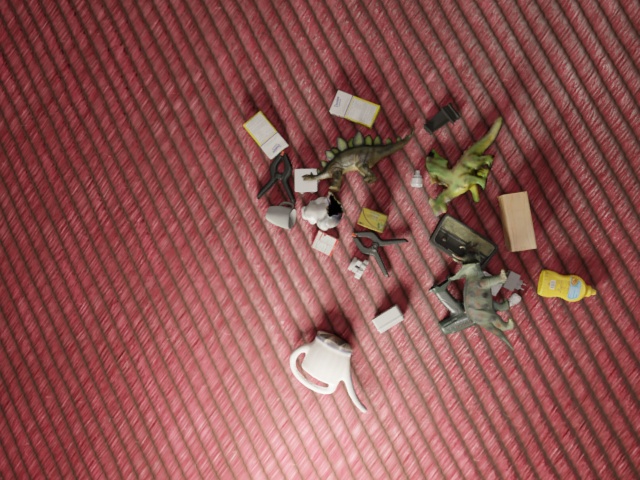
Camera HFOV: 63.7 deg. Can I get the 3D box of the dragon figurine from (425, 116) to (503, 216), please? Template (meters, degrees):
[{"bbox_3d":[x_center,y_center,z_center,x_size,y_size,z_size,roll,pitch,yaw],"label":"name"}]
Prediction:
[{"bbox_3d":[0.511,-0.278,1.911,0.243,0.410,0.122,15,0,16],"label":"dragon figurine"}]

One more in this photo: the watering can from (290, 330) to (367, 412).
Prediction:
[{"bbox_3d":[0.058,0.484,1.945,0.349,0.224,0.104,26,2,9],"label":"watering can"}]

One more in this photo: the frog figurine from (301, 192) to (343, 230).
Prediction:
[{"bbox_3d":[0.006,-0.100,1.982,0.122,0.139,0.157,9,-27,-43],"label":"frog figurine"}]
